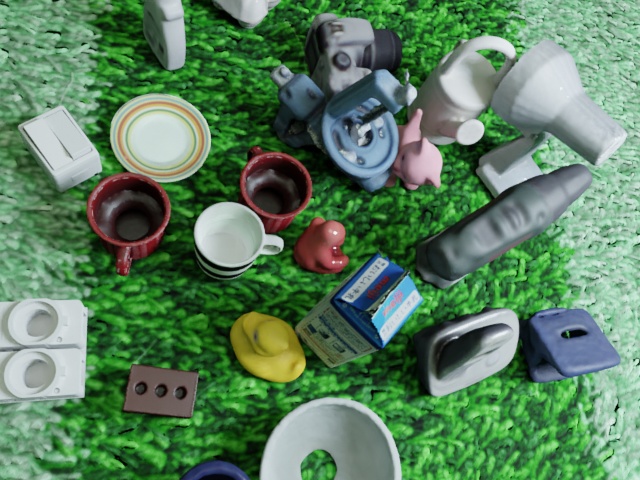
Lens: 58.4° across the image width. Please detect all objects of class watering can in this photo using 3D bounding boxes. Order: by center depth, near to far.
[{"bbox_3d":[0.211,-0.219,0.832,0.101,0.194,0.173,-12,75,-19],"label":"watering can"}]

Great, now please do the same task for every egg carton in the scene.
[{"bbox_3d":[-0.131,-0.393,0.861,0.150,0.069,0.107,35,66,-2],"label":"egg carton"}]

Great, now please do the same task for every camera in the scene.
[{"bbox_3d":[0.059,-0.272,0.857,0.137,0.100,0.143,-8,74,-18],"label":"camera"}]

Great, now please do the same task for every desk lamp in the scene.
[{"bbox_3d":[0.323,-0.150,0.830,0.118,0.213,0.203,-31,82,-23],"label":"desk lamp"}]

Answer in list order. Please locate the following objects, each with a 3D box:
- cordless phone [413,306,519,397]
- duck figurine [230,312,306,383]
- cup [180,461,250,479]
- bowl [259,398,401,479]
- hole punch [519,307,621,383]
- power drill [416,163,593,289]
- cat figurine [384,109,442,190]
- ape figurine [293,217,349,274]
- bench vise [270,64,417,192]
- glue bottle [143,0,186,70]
[{"bbox_3d":[0.209,0.130,0.718,0.148,0.185,0.094,-20,78,-21],"label":"cordless phone"},{"bbox_3d":[-0.058,0.126,0.697,0.104,0.086,0.078,42,66,1],"label":"duck figurine"},{"bbox_3d":[-0.122,0.299,0.615,0.092,0.095,0.118,19,68,-9],"label":"cup"},{"bbox_3d":[0.006,0.273,0.672,0.168,0.074,0.167,5,71,-14],"label":"bowl"},{"bbox_3d":[0.344,0.143,0.804,0.109,0.091,0.101,-7,74,-18],"label":"hole punch"},{"bbox_3d":[0.220,-0.010,0.756,0.230,0.208,0.075,-30,82,-23],"label":"power drill"},{"bbox_3d":[0.136,-0.125,0.821,0.067,0.117,0.128,6,70,-14],"label":"cat figurine"},{"bbox_3d":[0.007,0.003,0.754,0.076,0.092,0.078,-7,74,-18],"label":"ape figurine"},{"bbox_3d":[0.025,-0.161,0.745,0.207,0.219,0.121,21,67,-8],"label":"bench vise"},{"bbox_3d":[-0.203,-0.303,0.753,0.037,0.173,0.078,-28,81,-22],"label":"glue bottle"}]
